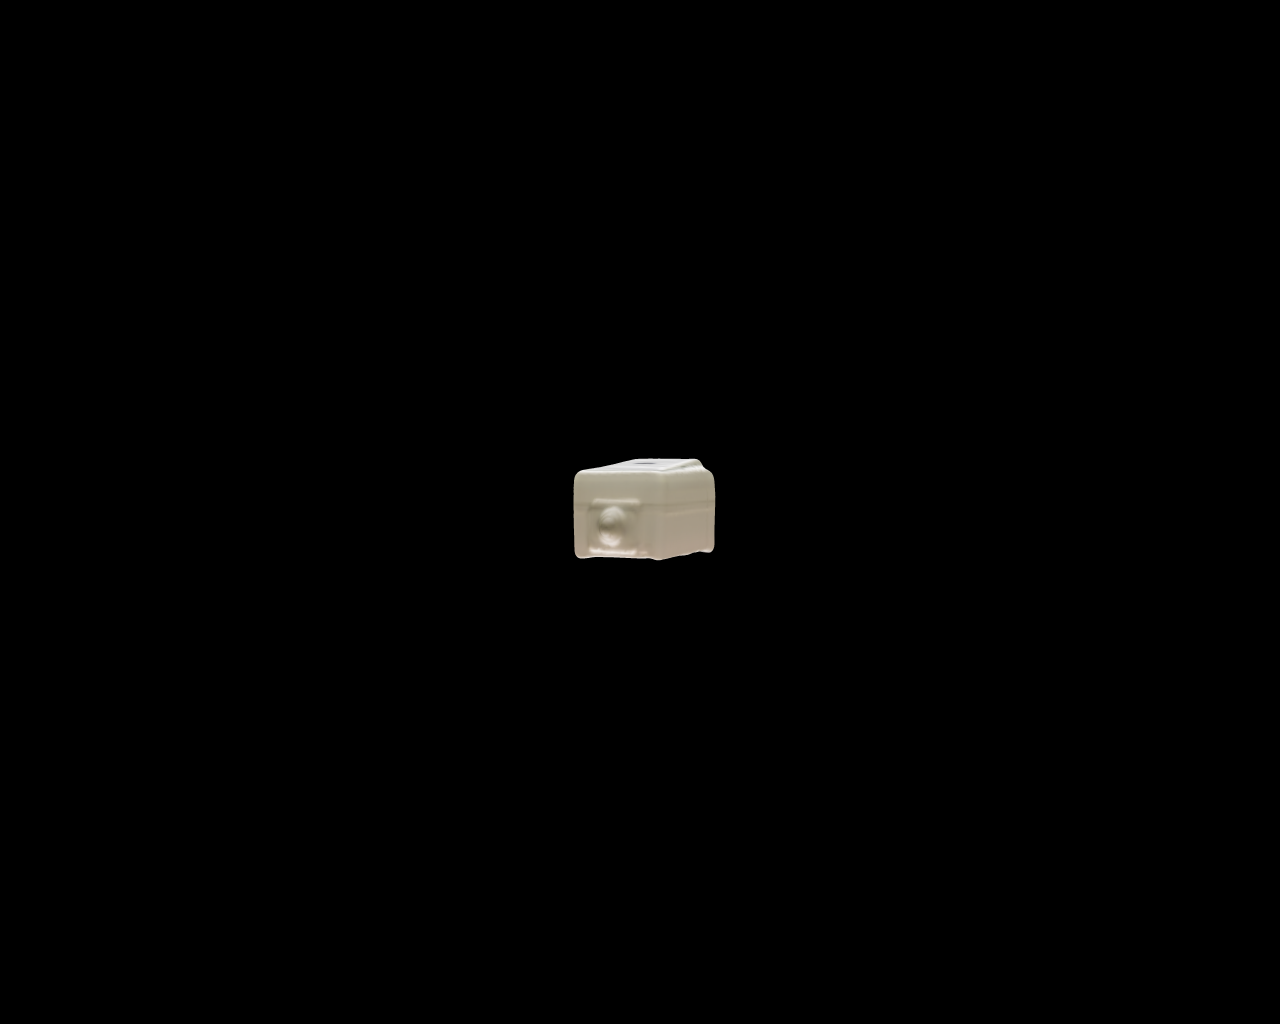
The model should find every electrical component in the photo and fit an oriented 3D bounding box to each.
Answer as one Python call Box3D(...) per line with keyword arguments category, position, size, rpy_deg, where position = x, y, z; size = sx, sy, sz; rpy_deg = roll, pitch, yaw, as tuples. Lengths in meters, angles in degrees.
Box3D(category="electrical component", position=(0.001, -0.003, 0.650), size=(0.062, 0.061, 0.096), rpy_deg=(1, 3, 28))
